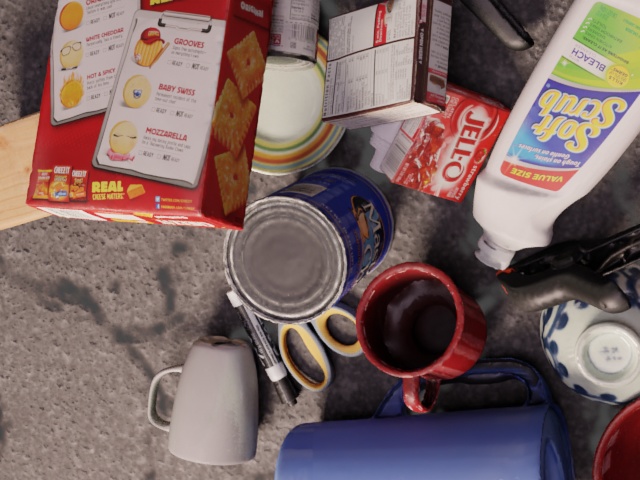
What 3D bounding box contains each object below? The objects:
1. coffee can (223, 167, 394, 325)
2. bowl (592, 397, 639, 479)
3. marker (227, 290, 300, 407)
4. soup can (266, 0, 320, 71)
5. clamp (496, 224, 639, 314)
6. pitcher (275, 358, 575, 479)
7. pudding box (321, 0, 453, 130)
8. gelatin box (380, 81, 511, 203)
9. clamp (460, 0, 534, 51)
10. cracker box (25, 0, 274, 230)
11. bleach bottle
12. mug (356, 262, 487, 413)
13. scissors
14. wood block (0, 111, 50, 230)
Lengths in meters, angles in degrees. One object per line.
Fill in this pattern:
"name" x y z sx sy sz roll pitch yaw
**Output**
"coffee can" -0.006 0.001 0.877 0.103 0.140 0.103 4 104 18
"bowl" 0.303 0.184 0.857 0.162 0.055 0.162 5 104 18
"marker" -0.051 0.098 0.982 0.020 0.020 0.121 -25 94 23
"soup can" -0.033 -0.194 0.867 0.069 0.068 0.102 3 89 19
"clamp" 0.197 0.028 0.819 0.172 0.120 0.039 -24 97 48
"pitcher" 0.089 0.197 0.908 0.243 0.149 0.145 -5 116 24
"pudding box" 0.051 -0.139 0.841 0.114 0.039 0.090 -4 81 53
"gelatin box" 0.101 -0.080 0.858 0.073 0.030 0.089 14 115 -31
"clamp" 0.089 -0.238 0.843 0.210 0.036 0.164 8 106 20
"cracker box" -0.128 -0.119 0.823 0.164 0.072 0.213 4 82 27
"bleach bottle" 0.198 -0.083 0.828 0.103 0.068 0.251 31 113 13
"mug" 0.087 0.083 0.877 0.093 0.081 0.117 -4 75 27
"scissors" -0.024 0.040 0.960 0.096 0.016 0.202 -21 95 22
"wood block" -0.198 -0.082 0.953 0.206 0.090 0.090 -15 97 22
